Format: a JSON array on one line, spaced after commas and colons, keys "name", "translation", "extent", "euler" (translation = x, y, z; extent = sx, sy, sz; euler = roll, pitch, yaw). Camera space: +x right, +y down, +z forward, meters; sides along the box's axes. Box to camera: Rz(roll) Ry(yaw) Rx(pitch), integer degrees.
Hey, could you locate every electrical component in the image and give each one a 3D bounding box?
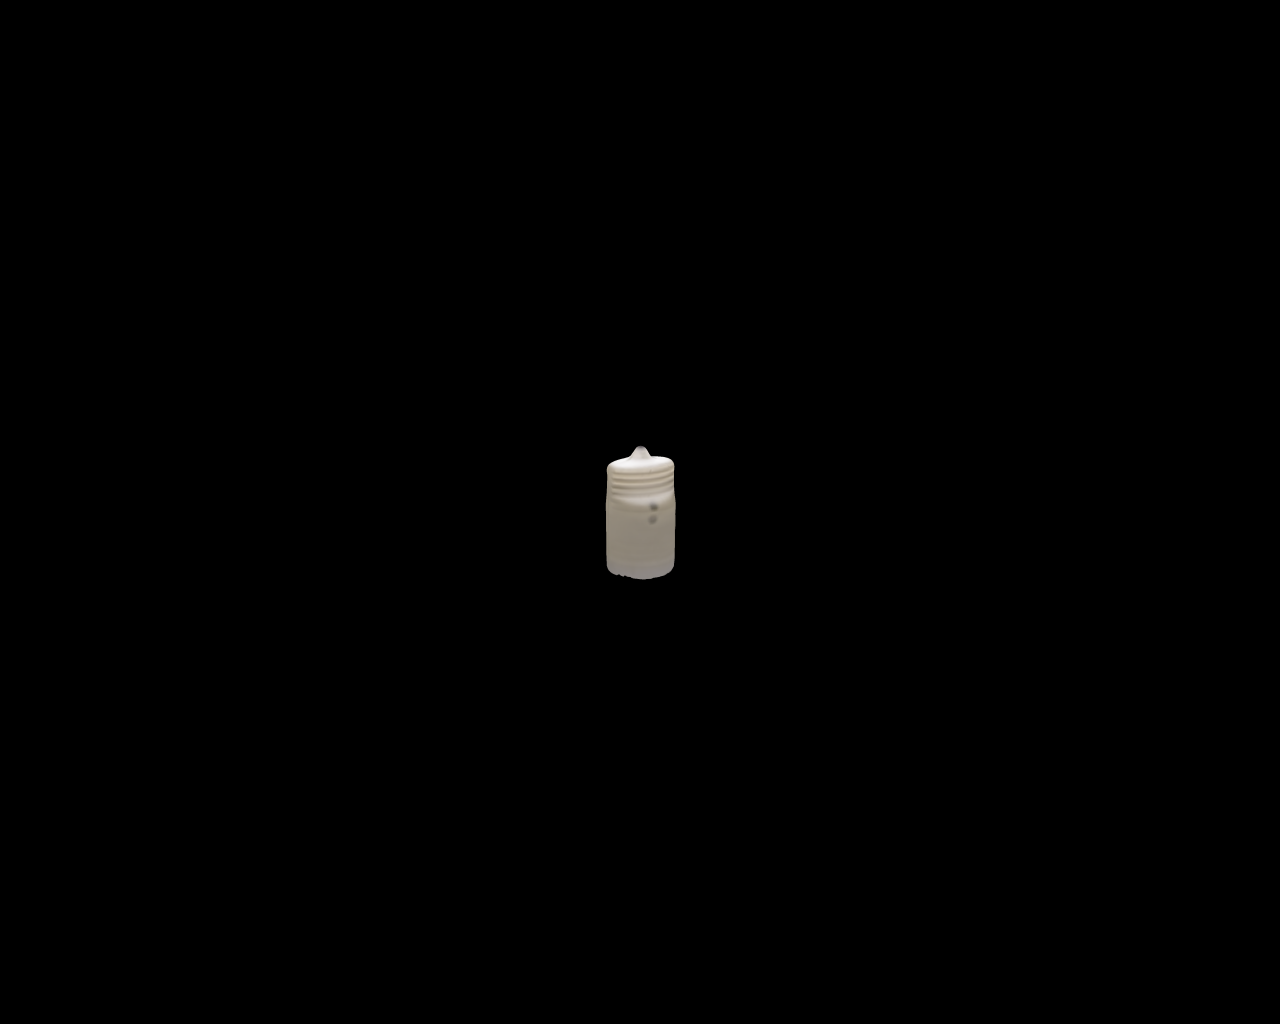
[{"name": "electrical component", "translation": [0.001, -0.003, 0.650], "extent": [0.043, 0.080, 0.043], "euler": [0, 18, 0]}]
